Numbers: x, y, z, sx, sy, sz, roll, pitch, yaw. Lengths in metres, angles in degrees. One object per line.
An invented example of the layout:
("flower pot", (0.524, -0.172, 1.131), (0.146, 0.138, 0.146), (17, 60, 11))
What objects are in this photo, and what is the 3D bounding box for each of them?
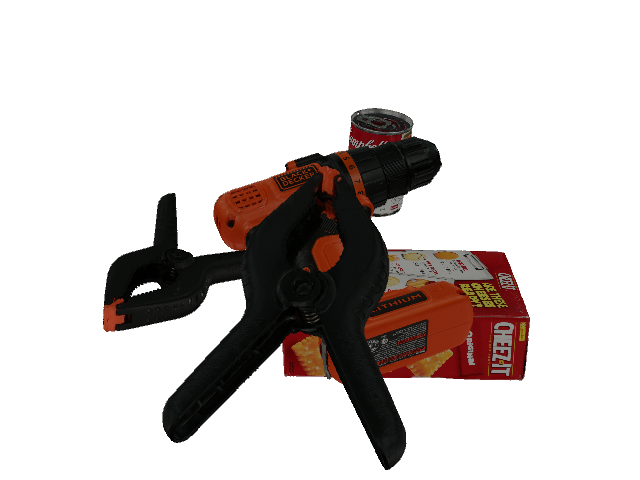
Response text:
("power drill", (0.034, 0.005, 0.772), (0.184, 0.057, 0.188), (-20, 46, -13))
("cracker box", (0.075, 0.067, 1.001), (0.213, 0.072, 0.164), (1, 20, 1))
("soup can", (0.062, -0.086, 1.173), (0.068, 0.102, 0.068), (4, 29, -2))
("clamp", (-0.142, 0.022, 1.016), (0.165, 0.036, 0.209), (26, 37, 27))
("clamp", (0.002, 0.040, 0.553), (0.120, 0.171, 0.039), (16, -28, 10))
